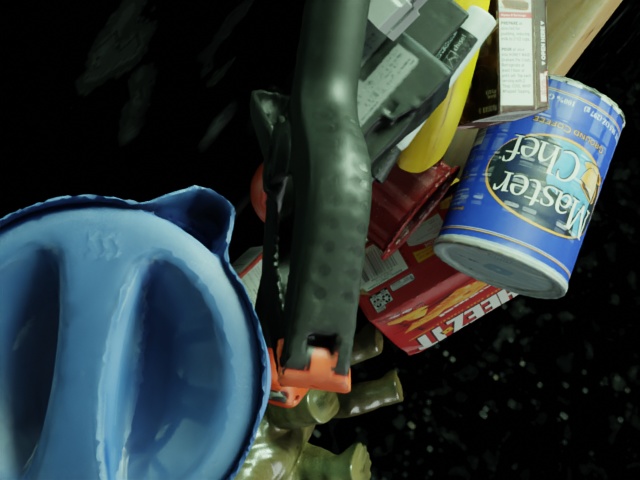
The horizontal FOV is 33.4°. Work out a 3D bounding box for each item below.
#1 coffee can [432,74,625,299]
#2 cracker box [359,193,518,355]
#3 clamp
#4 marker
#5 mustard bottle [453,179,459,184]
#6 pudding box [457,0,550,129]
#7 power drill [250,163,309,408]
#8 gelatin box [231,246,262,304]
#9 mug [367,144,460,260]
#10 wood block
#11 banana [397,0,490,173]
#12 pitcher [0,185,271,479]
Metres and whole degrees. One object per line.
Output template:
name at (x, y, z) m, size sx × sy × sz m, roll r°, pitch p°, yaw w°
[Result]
coffee can at (0.156, -0.040, 0.795) m, size 0.103 × 0.103 × 0.140 m, roll 86°, pitch 26°, yaw -77°
cracker box at (0.120, 0.029, 0.978) m, size 0.164 × 0.072 × 0.213 m, roll -30°, pitch 161°, yaw 5°
clamp at (-0.001, -0.041, 0.438) m, size 0.165 × 0.036 × 0.210 m, roll 112°, pitch -19°, yaw -49°
marker at (0.060, -0.082, 0.622) m, size 0.121 × 0.020 × 0.020 m, roll -54°, pitch 171°, yaw 0°
mustard bottle at (0.106, -0.080, 1.032) m, size 0.096 × 0.058 × 0.191 m, roll -31°, pitch 175°, yaw 16°
pudding box at (0.110, -0.122, 0.702) m, size 0.039 × 0.090 × 0.114 m, roll -3°, pitch -179°, yaw -16°
power drill at (-0.005, 0.001, 0.701) m, size 0.184 × 0.057 × 0.188 m, roll -45°, pitch 151°, yaw -58°
gelatin box at (-0.053, 0.058, 0.780) m, size 0.030 × 0.073 × 0.089 m, roll -6°, pitch -149°, yaw 49°
mug at (0.053, -0.053, 0.813) m, size 0.093 × 0.081 × 0.117 m, roll -38°, pitch 166°, yaw -52°
wood block at (0.160, -0.159, 0.887) m, size 0.206 × 0.090 × 0.090 m, roll -55°, pitch 169°, yaw 32°
banana at (0.075, -0.112, 0.676) m, size 0.069 × 0.037 × 0.198 m, roll -96°, pitch -165°, yaw -48°
pitcher at (-0.090, 0.072, 0.500) m, size 0.149 × 0.145 × 0.243 m, roll -13°, pitch 172°, yaw -1°
